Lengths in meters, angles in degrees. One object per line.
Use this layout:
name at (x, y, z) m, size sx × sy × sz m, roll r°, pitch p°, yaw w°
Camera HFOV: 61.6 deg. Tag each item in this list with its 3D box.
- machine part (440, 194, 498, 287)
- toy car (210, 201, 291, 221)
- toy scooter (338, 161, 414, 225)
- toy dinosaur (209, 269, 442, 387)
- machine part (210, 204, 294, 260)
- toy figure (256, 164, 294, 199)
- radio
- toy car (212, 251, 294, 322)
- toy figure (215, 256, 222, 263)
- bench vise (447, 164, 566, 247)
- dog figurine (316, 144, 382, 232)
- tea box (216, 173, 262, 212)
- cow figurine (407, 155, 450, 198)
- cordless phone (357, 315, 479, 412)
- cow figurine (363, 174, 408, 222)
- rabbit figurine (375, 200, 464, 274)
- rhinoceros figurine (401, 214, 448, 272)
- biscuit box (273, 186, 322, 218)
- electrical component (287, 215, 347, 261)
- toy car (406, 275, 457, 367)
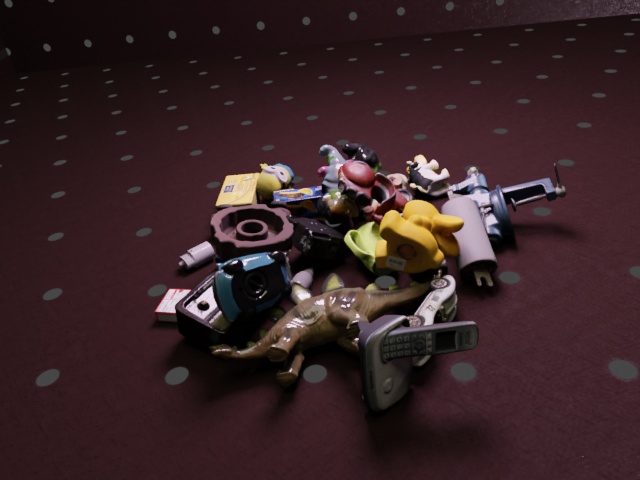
machine part at (0.306, -0.005, 1.111) m, size 0.079 × 0.079 × 0.243 m, roll -7°, pitch 53°, yaw 0°
toy car at (-0.170, -0.046, 1.321) m, size 0.202 × 0.053 × 0.089 m, roll -4°, pitch 76°, yaw 8°
toy scooter at (0.108, -0.093, 1.148) m, size 0.184 × 0.075 × 0.135 m, roll 29°, pitch 42°, yaw 5°
toy dinosaur at (0.035, 0.138, 0.973) m, size 0.472 × 0.104 × 0.199 m, roll -11°, pitch 29°, yaw -13°
machine part at (-0.142, -0.012, 1.123) m, size 0.179 × 0.056 × 0.179 m, roll 2°, pitch 32°, yaw -1°
toy figure at (-0.118, -0.160, 1.465) m, size 0.082 × 0.089 × 0.180 m, roll 9°, pitch 12°, yaw 5°
radio at (-0.168, 0.113, 1.055) m, size 0.131 × 0.073 × 0.229 m, roll 21°, pitch 38°, yaw 20°
toy car at (-0.132, 0.075, 0.968) m, size 0.161 × 0.109 × 0.103 m, roll -24°, pitch 15°, yaw -38°
toy figure at (-0.177, 0.009, 1.240) m, size 0.064 × 0.057 × 0.154 m, roll 15°, pitch 49°, yaw 39°
bench vise at (0.419, -0.092, 1.210) m, size 0.241 × 0.128 × 0.224 m, roll -16°, pitch 37°, yaw 19°
dog figurine at (0.074, -0.117, 1.273) m, size 0.191 × 0.108 × 0.219 m, roll -5°, pitch 54°, yaw -16°
tea box at (-0.212, -0.110, 1.434) m, size 0.098 × 0.068 × 0.170 m, roll -5°, pitch 34°, yaw 3°
cow figurine at (0.271, -0.167, 1.428) m, size 0.098 × 0.068 × 0.167 m, roll -20°, pitch 33°, yaw -8°
cordless phone at (0.152, 0.184, 0.834) m, size 0.184 × 0.146 × 0.089 m, roll -6°, pitch 21°, yaw 3°
cow figurine at (0.171, -0.087, 1.292) m, size 0.086 × 0.127 × 0.195 m, roll 6°, pitch 49°, yaw 22°
rabbit figurine at (0.198, -0.023, 1.058) m, size 0.163 × 0.121 × 0.173 m, roll 7°, pitch 36°, yaw 15°
rhinoceros figurine at (0.220, 0.002, 1.177) m, size 0.112 × 0.073 × 0.190 m, roll -13°, pitch 33°, yaw 11°
biscuit box at (-0.017, -0.098, 1.380) m, size 0.203 × 0.062 × 0.059 m, roll -9°, pitch 35°, yaw -2°
electrical component at (-0.002, -0.004, 1.192) m, size 0.134 × 0.058 × 0.115 m, roll 7°, pitch 21°, yaw -40°
toy car at (0.200, 0.140, 0.958) m, size 0.056 × 0.073 × 0.202 m, roll 12°, pitch 37°, yaw 33°
